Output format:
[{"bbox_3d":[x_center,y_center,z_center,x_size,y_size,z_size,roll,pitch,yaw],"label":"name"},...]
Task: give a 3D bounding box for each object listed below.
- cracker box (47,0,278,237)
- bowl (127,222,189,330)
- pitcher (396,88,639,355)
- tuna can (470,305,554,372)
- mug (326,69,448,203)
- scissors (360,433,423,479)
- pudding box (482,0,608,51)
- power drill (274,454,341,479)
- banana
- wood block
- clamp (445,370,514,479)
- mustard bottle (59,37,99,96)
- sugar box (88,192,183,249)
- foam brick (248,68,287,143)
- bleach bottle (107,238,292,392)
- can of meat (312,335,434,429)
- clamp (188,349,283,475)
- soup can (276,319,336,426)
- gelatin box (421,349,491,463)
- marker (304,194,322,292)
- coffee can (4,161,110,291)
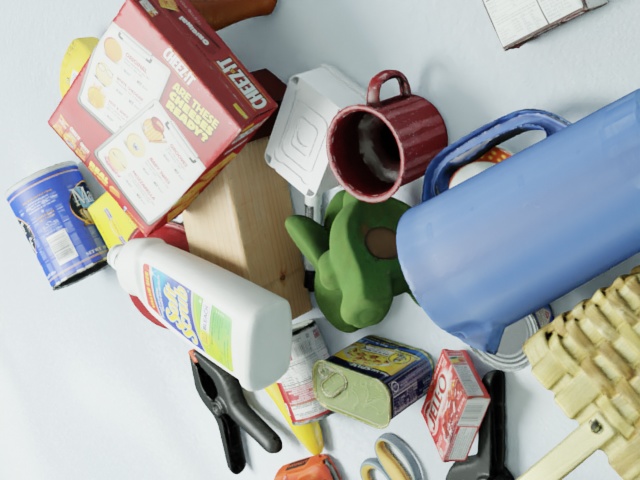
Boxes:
[{"bbox_3d":[-0.161,-0.126,1.065,0.164,0.072,0.214,49,135,1],"label":"cracker box"},{"bbox_3d":[-0.179,0.057,1.285,0.162,0.055,0.162,17,133,20],"label":"bowl"},{"bbox_3d":[0.188,-0.029,0.873,0.243,0.144,0.149,-32,103,34],"label":"pitcher"},{"bbox_3d":[0.178,0.079,1.009,0.086,0.033,0.086,19,120,37],"label":"tuna can"},{"bbox_3d":[0.065,-0.102,0.999,0.093,0.081,0.117,13,116,40],"label":"mug"},{"bbox_3d":[0.109,0.310,1.189,0.096,0.016,0.202,-33,84,48],"label":"scissors"},{"bbox_3d":[0.171,-0.225,0.878,0.090,0.039,0.113,-21,91,46],"label":"pudding box"},{"bbox_3d":[-0.074,0.323,1.244,0.185,0.187,0.057,-24,92,45],"label":"power drill"},{"bbox_3d":[-0.058,0.169,1.272,0.198,0.037,0.070,45,151,22],"label":"banana"},{"bbox_3d":[-0.086,-0.008,1.177,0.090,0.090,0.206,3,110,43],"label":"wood block"},{"bbox_3d":[0.175,0.238,1.079,0.165,0.036,0.210,59,139,19],"label":"clamp"},{"bbox_3d":[-0.234,-0.159,1.258,0.192,0.058,0.096,38,126,33],"label":"mustard bottle"},{"bbox_3d":[-0.212,-0.040,1.314,0.177,0.048,0.093,-34,84,47],"label":"sugar box"},{"bbox_3d":[-0.073,-0.140,1.116,0.051,0.078,0.053,42,129,22],"label":"foam brick"},{"bbox_3d":[-0.141,0.066,1.152,0.251,0.067,0.102,24,123,36],"label":"bleach bottle"},{"bbox_3d":[0.057,0.144,1.115,0.102,0.083,0.057,15,118,38],"label":"can of meat"},{"bbox_3d":[-0.108,0.207,1.330,0.120,0.039,0.171,-26,90,45],"label":"clamp"},{"bbox_3d":[-0.018,0.148,1.199,0.069,0.068,0.102,-18,95,46],"label":"soup can"},{"bbox_3d":[0.133,0.166,1.067,0.073,0.030,0.089,-111,30,-51],"label":"gelatin box"},{"bbox_3d":[-0.008,0.001,1.159,0.020,0.020,0.121,21,121,36],"label":"marker"},{"bbox_3d":[-0.335,-0.019,1.397,0.103,0.102,0.140,-30,87,46],"label":"coffee can"}]
